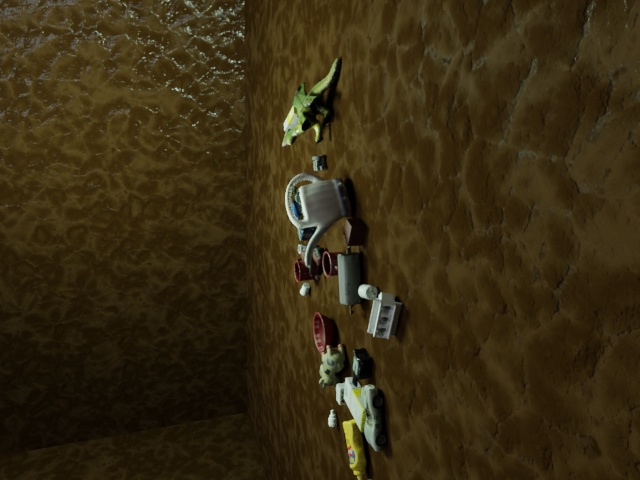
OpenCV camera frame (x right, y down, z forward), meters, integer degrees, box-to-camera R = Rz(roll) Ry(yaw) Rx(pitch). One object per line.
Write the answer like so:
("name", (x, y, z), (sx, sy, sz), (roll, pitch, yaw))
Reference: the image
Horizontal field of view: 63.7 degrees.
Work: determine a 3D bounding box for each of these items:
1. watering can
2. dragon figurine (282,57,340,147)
("watering can", (0.005, -0.089, 1.761), (0.224, 0.354, 0.102), (-14, -26, -2))
("dragon figurine", (-0.046, -0.524, 1.954), (0.122, 0.403, 0.247), (7, 29, -35))
